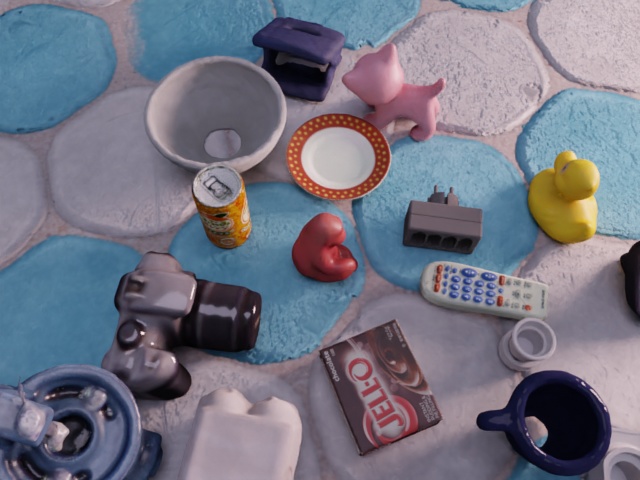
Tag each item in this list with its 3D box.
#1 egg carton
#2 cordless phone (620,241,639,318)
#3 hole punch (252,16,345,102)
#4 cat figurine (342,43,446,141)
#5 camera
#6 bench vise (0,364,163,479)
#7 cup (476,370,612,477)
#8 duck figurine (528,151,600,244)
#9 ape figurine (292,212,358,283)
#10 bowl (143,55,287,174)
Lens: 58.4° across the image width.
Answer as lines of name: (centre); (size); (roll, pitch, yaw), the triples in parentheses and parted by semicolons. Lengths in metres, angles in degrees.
egg carton: (-0.077, 0.220, 0.536); (0.107, 0.069, 0.150); (9, 65, 3)
cordless phone: (0.409, 0.013, 0.582); (0.147, 0.185, 0.094); (-10, 65, -6)
hole punch: (-0.027, -0.252, 0.748); (0.108, 0.091, 0.101); (17, 65, 7)
cat figurine: (0.092, -0.188, 0.706); (0.127, 0.118, 0.067); (9, 65, 3)
camera: (-0.134, 0.087, 0.580); (0.136, 0.101, 0.143); (7, 65, 2)
bench vise: (-0.253, 0.162, 0.476); (0.207, 0.220, 0.121); (-2, 65, -2)
cup: (0.201, 0.179, 0.548); (0.117, 0.095, 0.091); (0, 65, -1)
duck figurine: (0.293, -0.054, 0.665); (0.077, 0.086, 0.104); (-10, 65, -6)
ape figurine: (0.006, 0.002, 0.628); (0.076, 0.092, 0.078); (-5, 65, -3)
bowl: (-0.123, -0.139, 0.701); (0.167, 0.075, 0.167); (1, 65, -1)
